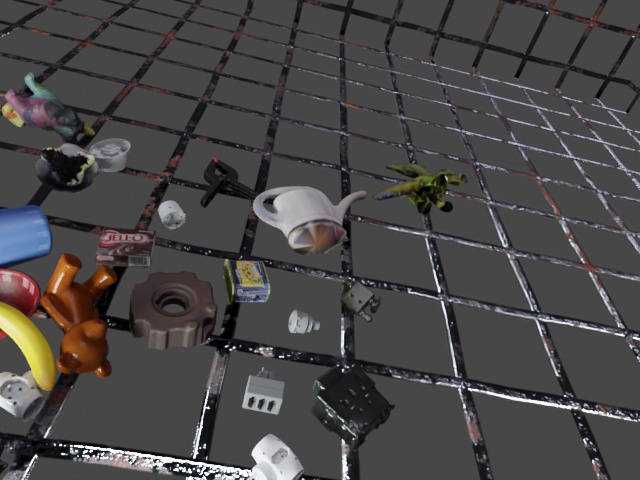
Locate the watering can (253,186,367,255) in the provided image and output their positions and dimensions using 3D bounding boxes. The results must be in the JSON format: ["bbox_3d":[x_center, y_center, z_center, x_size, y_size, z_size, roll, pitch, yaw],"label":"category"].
[{"bbox_3d":[0.004,-0.067,1.334,0.348,0.101,0.229,-3,43,-24],"label":"watering can"}]

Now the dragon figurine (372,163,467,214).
[{"bbox_3d":[0.295,-0.182,1.620,0.411,0.120,0.246,-2,24,-25],"label":"dragon figurine"}]

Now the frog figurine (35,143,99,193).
[{"bbox_3d":[-0.619,-0.176,1.263,0.138,0.122,0.160,-15,12,-24],"label":"frog figurine"}]
